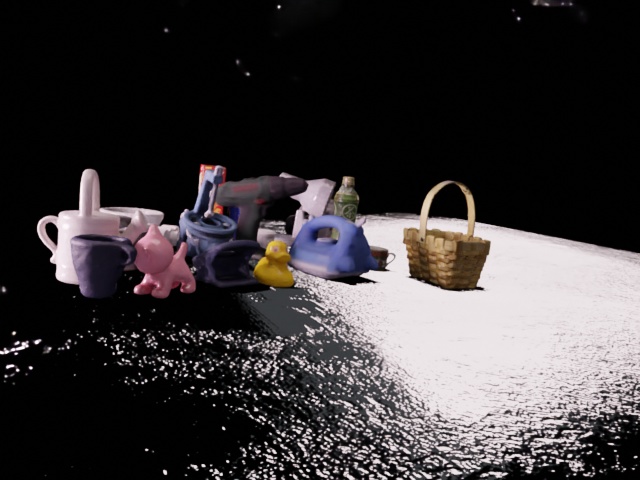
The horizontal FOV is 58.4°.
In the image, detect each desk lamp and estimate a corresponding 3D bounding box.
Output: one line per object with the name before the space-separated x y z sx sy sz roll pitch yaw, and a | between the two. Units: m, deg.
desk lamp | -0.061 -0.088 1.707 0.203 0.213 0.118 6 7 5

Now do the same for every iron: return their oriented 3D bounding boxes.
iron | 0.012 0.005 1.311 0.119 0.141 0.257 -1 10 -45

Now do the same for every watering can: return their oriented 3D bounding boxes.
watering can | -0.395 -0.026 1.005 0.173 0.194 0.100 1 8 -33

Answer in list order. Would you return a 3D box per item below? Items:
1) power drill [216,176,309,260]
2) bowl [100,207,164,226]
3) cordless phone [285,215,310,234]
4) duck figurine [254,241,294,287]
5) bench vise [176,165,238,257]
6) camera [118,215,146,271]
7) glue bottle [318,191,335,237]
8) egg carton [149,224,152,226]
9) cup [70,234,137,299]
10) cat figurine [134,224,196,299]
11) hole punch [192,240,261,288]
power drill | -0.149 -0.059 1.415 0.229 0.208 0.076 7 7 6
bowl | -0.507 -0.044 1.543 0.167 0.075 0.167 6 7 0
cordless phone | -0.033 -0.089 1.850 0.148 0.185 0.094 4 7 -17
duck figurine | -0.090 0.043 1.144 0.078 0.086 0.104 1 8 -32
bench vise | -0.271 -0.062 1.294 0.206 0.220 0.122 11 9 35
camera | -0.393 0.001 1.173 0.137 0.101 0.142 -1 10 -44
glue bottle | 0.031 -0.068 1.785 0.037 0.173 0.078 10 9 33
egg carton | -0.439 -0.004 1.298 0.150 0.069 0.107 5 7 -5
cup | -0.332 0.044 0.893 0.117 0.095 0.092 9 8 26
cat figurine | -0.261 0.033 0.951 0.067 0.118 0.128 9 8 25
hole punch | -0.179 0.039 1.081 0.100 0.091 0.109 12 9 39
